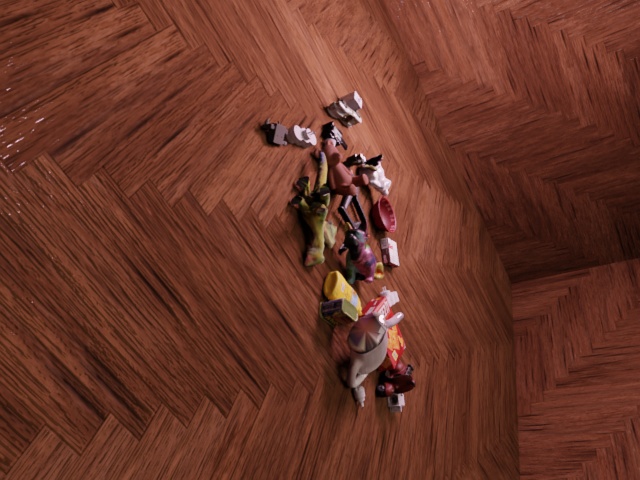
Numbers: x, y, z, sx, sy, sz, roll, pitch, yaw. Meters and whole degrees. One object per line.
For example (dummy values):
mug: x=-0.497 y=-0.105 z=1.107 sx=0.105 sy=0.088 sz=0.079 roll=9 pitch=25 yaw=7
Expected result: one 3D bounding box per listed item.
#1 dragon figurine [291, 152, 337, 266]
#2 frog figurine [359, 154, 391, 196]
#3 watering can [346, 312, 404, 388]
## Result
dragon figurine: x=0.005 y=-0.086 z=1.710 sx=0.420 sy=0.122 sz=0.237 roll=-73 pitch=154 yaw=-43
frog figurine: x=0.233 y=-0.261 z=2.168 sx=0.140 sy=0.122 sz=0.156 roll=-89 pitch=165 yaw=-55
watering can: x=0.178 y=0.311 z=1.659 sx=0.354 sy=0.104 sz=0.219 roll=-50 pitch=149 yaw=-33
